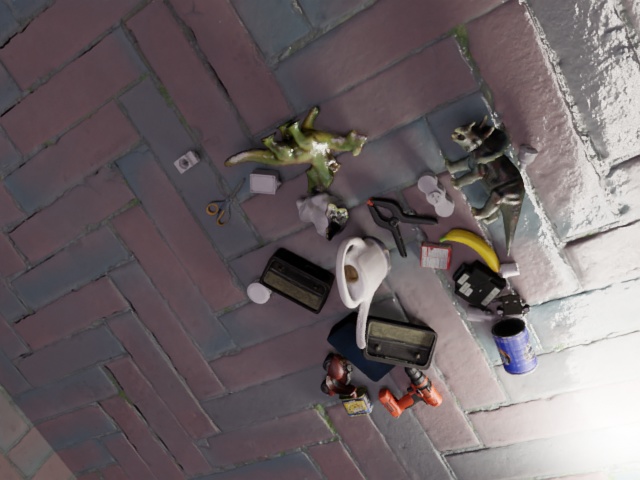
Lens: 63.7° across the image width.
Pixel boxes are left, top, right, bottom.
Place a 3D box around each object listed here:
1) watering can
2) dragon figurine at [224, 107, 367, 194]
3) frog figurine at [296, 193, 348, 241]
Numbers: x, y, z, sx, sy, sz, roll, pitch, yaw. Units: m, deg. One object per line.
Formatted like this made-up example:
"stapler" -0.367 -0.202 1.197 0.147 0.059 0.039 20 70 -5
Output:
"watering can" 0.131 0.134 1.558 0.104 0.228 0.342 4 118 37
"dragon figurine" -0.055 -0.234 1.513 0.407 0.125 0.239 -26 112 19
"frog figurine" 0.005 -0.080 1.586 0.161 0.124 0.135 24 137 48
